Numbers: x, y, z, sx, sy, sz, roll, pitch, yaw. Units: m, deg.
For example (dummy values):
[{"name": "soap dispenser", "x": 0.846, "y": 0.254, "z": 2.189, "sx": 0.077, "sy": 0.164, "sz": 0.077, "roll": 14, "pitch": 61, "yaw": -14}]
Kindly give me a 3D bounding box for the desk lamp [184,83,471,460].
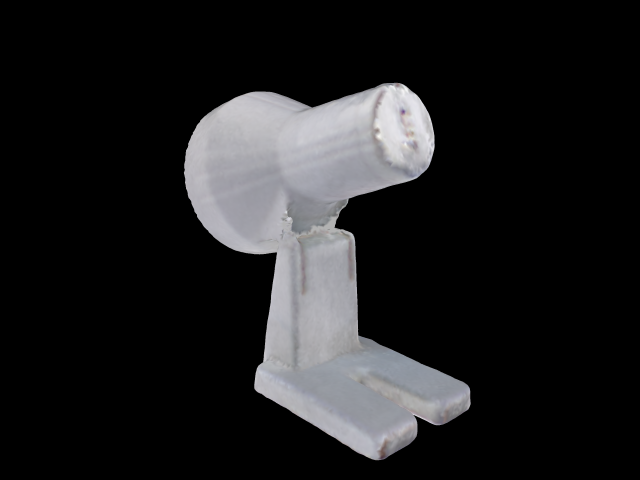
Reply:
[{"name": "desk lamp", "x": 0.004, "y": 0.001, "z": 0.400, "sx": 0.118, "sy": 0.214, "sz": 0.202, "roll": -14, "pitch": 20, "yaw": -41}]
